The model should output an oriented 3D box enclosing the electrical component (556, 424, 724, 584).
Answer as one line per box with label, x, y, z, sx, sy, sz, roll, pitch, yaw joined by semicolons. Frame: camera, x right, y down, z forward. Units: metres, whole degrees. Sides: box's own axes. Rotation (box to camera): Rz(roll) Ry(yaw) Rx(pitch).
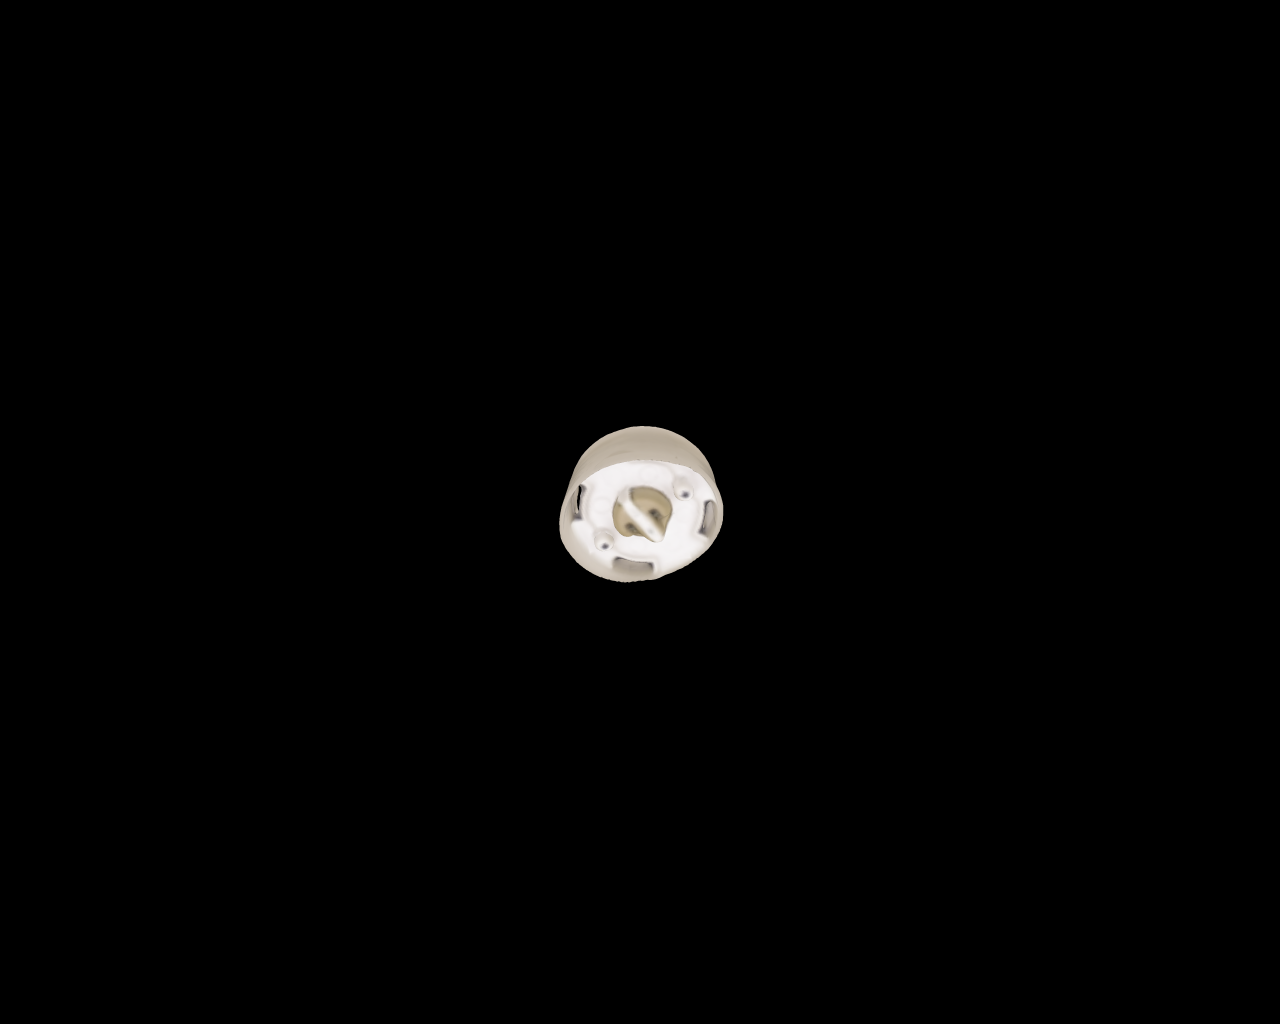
electrical component;0.001;-0.003;0.650;0.099;0.099;0.064;0;31;0
